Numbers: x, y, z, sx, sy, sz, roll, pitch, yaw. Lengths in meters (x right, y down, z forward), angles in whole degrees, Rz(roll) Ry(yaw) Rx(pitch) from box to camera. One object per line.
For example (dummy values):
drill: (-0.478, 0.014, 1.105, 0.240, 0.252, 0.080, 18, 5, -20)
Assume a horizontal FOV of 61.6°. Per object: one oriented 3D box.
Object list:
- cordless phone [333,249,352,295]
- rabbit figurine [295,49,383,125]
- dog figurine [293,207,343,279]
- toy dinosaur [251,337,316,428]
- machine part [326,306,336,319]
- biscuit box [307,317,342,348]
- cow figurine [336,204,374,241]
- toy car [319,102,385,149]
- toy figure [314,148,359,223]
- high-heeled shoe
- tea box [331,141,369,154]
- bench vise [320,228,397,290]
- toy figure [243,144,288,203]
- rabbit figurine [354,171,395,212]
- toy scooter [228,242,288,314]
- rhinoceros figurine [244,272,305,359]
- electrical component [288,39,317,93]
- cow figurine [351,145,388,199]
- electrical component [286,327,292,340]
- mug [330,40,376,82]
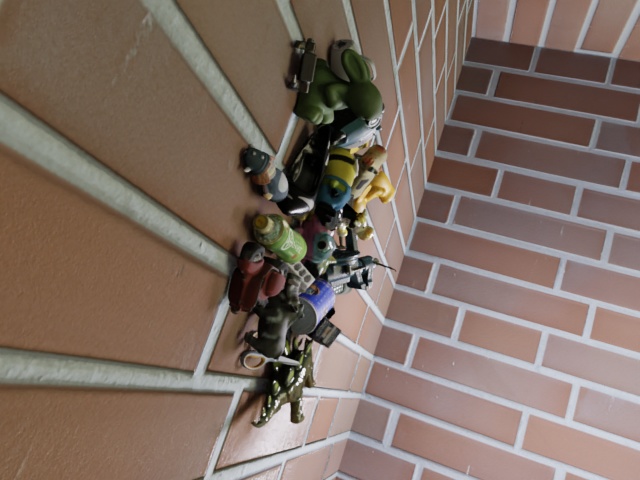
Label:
cordless phone: (0.019, 0.114, 1.572, 0.184, 0.089, 0.146, -26, 133, -43)
rabbit figurine: (0.055, -0.306, 1.121, 0.121, 0.170, 0.159, -10, 115, -72)
dog figurine: (-0.003, -0.004, 1.333, 0.219, 0.109, 0.191, 70, 35, -70)
toy dinosaur: (-0.087, 0.370, 1.405, 0.471, 0.105, 0.198, -60, 153, -65)
machine part: (0.006, 0.173, 1.527, 0.084, 0.039, 0.138, -43, 135, -20)
biscuit box: (0.001, 0.250, 1.486, 0.063, 0.059, 0.202, -52, -175, -11)
cow figurine: (0.064, -0.062, 1.379, 0.068, 0.168, 0.098, -52, 154, -42)
toy car: (0.082, -0.267, 1.262, 0.162, 0.109, 0.102, -38, 144, 2)
toy figure: (0.033, -0.130, 1.210, 0.089, 0.082, 0.180, 43, 53, -28)
high-heeled shoe: (-0.024, -0.149, 1.125, 0.249, 0.086, 0.145, -80, -164, -62)
tea box: (0.081, -0.286, 1.408, 0.169, 0.068, 0.098, -41, 143, -63)
bench vise: (0.082, 0.028, 1.498, 0.224, 0.129, 0.240, -10, 99, -27)
toy figure: (-0.099, -0.123, 0.994, 0.154, 0.058, 0.064, 62, 7, -65)
rabbit figurine: (0.137, -0.139, 1.656, 0.173, 0.122, 0.162, -51, 156, -10)
toy scooter: (-0.127, 0.088, 1.055, 0.183, 0.075, 0.135, 49, 57, -67)
rhinoceros figurine: (-0.092, 0.160, 1.165, 0.073, 0.112, 0.190, 62, 42, -62)
electrical component: (-0.033, -0.337, 1.038, 0.078, 0.045, 0.102, -109, -151, -67)
cow figurine: (0.115, -0.188, 1.491, 0.195, 0.085, 0.127, -50, 175, 36)
electrical component: (-0.097, 0.195, 1.293, 0.119, 0.048, 0.075, 81, 30, -55)
mug: (0.071, -0.396, 1.223, 0.081, 0.110, 0.107, -56, 145, -27)
